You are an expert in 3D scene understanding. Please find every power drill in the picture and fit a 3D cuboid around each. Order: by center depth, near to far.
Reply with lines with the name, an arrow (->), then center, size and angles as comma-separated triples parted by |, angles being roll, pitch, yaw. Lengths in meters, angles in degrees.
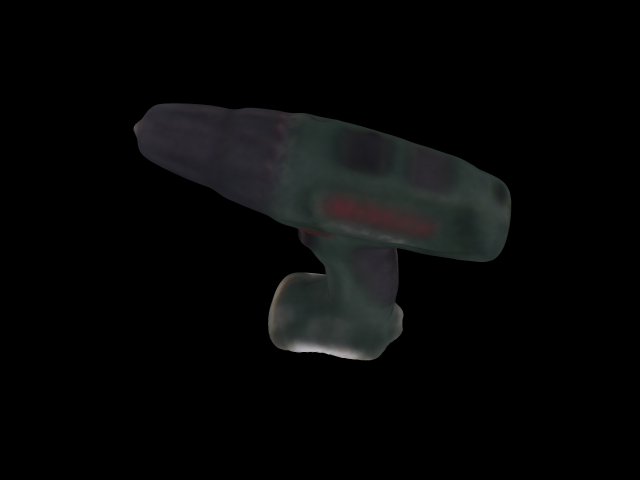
power drill -> 0.004, 0.001, 0.400 | 0.229, 0.208, 0.075 | 5, 53, 4
